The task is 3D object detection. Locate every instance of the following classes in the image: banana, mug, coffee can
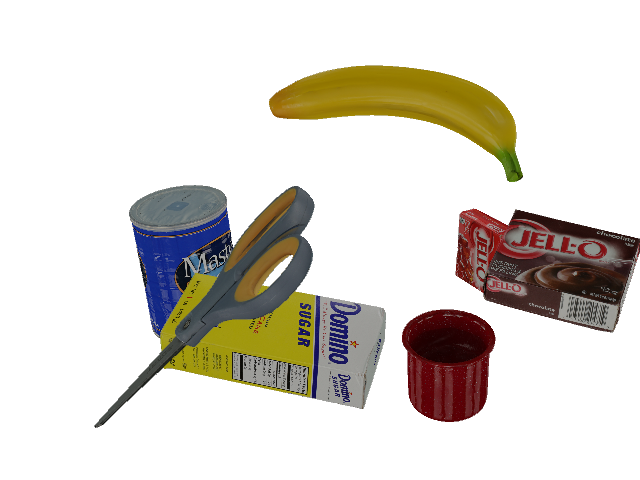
[{"bbox_3d":[0.062,-0.100,0.792,0.198,0.069,0.037,16,-38,16],"label":"banana"},{"bbox_3d":[0.137,0.124,1.095,0.093,0.081,0.117,19,39,31],"label":"mug"},{"bbox_3d":[-0.142,0.025,1.143,0.103,0.140,0.103,-5,26,2],"label":"coffee can"}]

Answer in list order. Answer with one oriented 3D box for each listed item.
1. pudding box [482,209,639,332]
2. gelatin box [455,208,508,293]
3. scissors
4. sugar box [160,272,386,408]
[{"bbox_3d":[0.204,0.024,0.902,0.114,0.039,0.090,16,45,18],"label":"pudding box"},{"bbox_3d":[0.196,0.016,1.273,0.030,0.089,0.073,-17,32,-30],"label":"gelatin box"},{"bbox_3d":[-0.067,0.054,0.631,0.016,0.202,0.096,37,4,-24],"label":"scissors"},{"bbox_3d":[-0.038,0.082,0.907,0.176,0.048,0.093,8,35,11],"label":"sugar box"}]
